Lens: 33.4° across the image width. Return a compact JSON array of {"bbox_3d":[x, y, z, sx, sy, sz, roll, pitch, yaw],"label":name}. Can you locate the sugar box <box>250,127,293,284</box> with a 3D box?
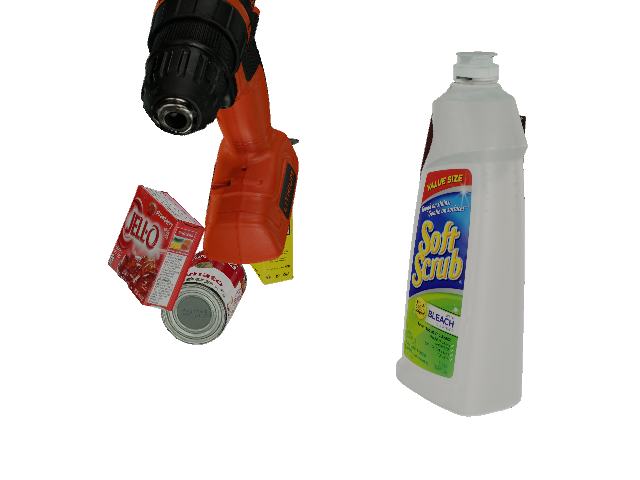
[{"bbox_3d":[-0.066,-0.045,1.303,0.048,0.176,0.093,-11,26,-17],"label":"sugar box"}]

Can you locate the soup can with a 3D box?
[{"bbox_3d":[-0.118,0.056,1.086,0.068,0.068,0.102,0,18,8],"label":"soup can"}]

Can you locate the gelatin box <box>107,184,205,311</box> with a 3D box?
[{"bbox_3d":[-0.133,0.004,0.851,0.030,0.073,0.089,16,13,-35],"label":"gelatin box"}]

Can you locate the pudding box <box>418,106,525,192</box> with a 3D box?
[{"bbox_3d":[0.141,-0.076,0.989,0.090,0.039,0.113,8,40,7],"label":"pudding box"}]

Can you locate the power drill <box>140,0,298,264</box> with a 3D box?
[{"bbox_3d":[-0.054,-0.075,0.623,0.057,0.184,0.188,2,-44,8],"label":"power drill"}]

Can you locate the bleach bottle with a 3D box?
[{"bbox_3d":[0.103,-0.008,0.764,0.068,0.251,0.103,-8,17,-27],"label":"bleach bottle"}]
